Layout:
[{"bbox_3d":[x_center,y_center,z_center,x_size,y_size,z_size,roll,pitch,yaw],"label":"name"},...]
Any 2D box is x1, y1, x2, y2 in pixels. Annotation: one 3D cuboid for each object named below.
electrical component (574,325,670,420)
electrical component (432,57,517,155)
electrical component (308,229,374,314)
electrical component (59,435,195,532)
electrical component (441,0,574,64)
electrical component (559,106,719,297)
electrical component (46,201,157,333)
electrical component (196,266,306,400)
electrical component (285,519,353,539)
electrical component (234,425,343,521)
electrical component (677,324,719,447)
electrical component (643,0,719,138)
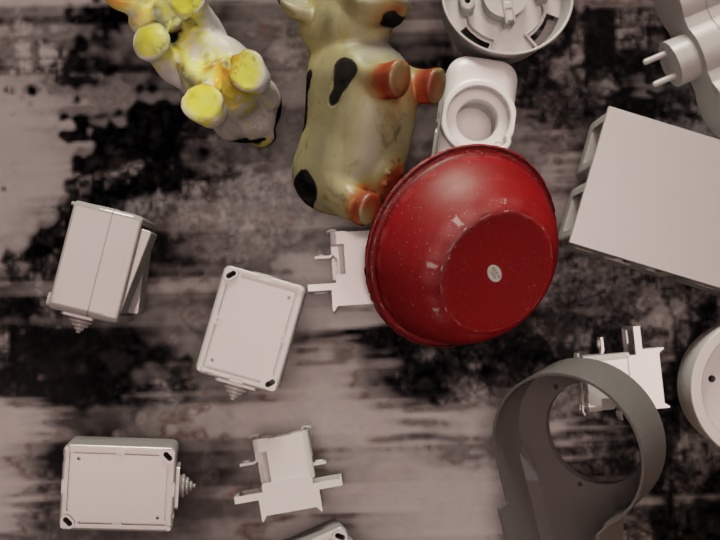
[{"bbox_3d":[0.199,0.084,0.825,0.064,0.042,0.081,-6,87,2],"label":"electrical component"},{"bbox_3d":[0.087,-0.111,0.821,0.054,0.059,0.095,8,87,-1],"label":"electrical component"},{"bbox_3d":[0.000,0.000,0.823,0.081,0.042,0.063,-3,86,-2],"label":"electrical component"},{"bbox_3d":[-0.172,0.158,0.805,0.096,0.061,0.061,3,88,-7],"label":"electrical component"},{"bbox_3d":[0.110,-0.206,0.823,0.099,0.064,0.099,0,87,-2],"label":"electrical component"},{"bbox_3d":[0.257,-0.043,0.822,0.186,0.060,0.105,17,87,-1],"label":"electrical component"},{"bbox_3d":[-0.191,0.002,0.807,0.061,0.061,0.096,14,87,-1],"label":"electrical component"},{"bbox_3d":[-0.082,0.050,0.808,0.062,0.061,0.096,16,87,-1],"label":"electrical component"},{"bbox_3d":[-0.035,0.229,0.806,0.096,0.061,0.061,-22,88,-10],"label":"electrical component"},{"bbox_3d":[-0.055,0.153,0.815,0.081,0.042,0.063,-9,86,-3],"label":"electrical component"},{"bbox_3d":[0.295,0.088,0.817,0.108,0.060,0.108,0,87,-2],"label":"electrical component"},{"bbox_3d":[0.256,-0.166,0.832,0.074,0.052,0.138,-23,88,-2],"label":"electrical component"}]
